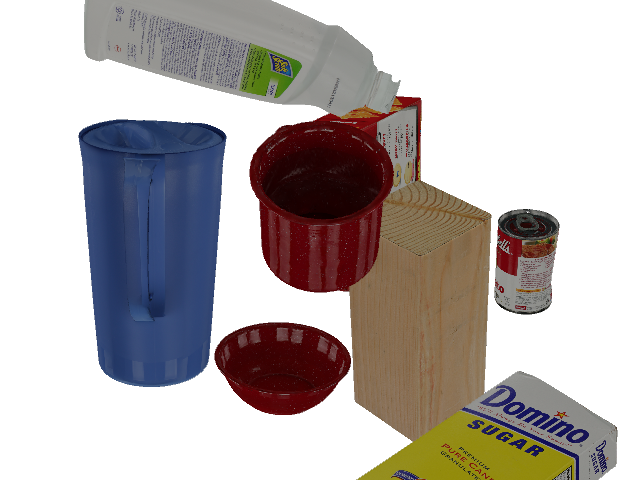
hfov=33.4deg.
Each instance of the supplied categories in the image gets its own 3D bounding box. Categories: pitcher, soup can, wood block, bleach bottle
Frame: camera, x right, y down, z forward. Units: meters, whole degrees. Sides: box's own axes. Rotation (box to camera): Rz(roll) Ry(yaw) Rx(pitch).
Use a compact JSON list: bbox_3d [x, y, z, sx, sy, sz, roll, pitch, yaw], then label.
[{"bbox_3d":[-0.158,0.014,1.000,0.145,0.243,0.148,19,25,40],"label":"pitcher"},{"bbox_3d":[0.234,0.024,1.215,0.068,0.102,0.068,-2,30,1],"label":"soup can"},{"bbox_3d":[0.087,0.065,0.946,0.090,0.206,0.091,-27,39,-32],"label":"wood block"},{"bbox_3d":[-0.060,-0.152,0.856,0.251,0.068,0.103,20,-30,-1],"label":"bleach bottle"}]

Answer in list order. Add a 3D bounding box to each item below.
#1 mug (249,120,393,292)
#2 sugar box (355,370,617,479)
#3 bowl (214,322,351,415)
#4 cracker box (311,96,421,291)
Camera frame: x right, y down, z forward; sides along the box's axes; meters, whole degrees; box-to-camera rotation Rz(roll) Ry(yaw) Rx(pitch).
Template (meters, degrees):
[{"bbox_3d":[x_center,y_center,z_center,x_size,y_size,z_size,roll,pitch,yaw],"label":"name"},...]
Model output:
[{"bbox_3d":[-0.005,-0.027,0.721,0.093,0.117,0.081,-20,-37,-17],"label":"mug"},{"bbox_3d":[0.110,0.162,0.730,0.176,0.048,0.093,-31,39,-26],"label":"sugar box"},{"bbox_3d":[-0.045,0.160,1.269,0.162,0.055,0.162,3,25,-1],"label":"bowl"},{"bbox_3d":[0.043,-0.059,1.148,0.072,0.164,0.213,7,20,24],"label":"cracker box"}]
